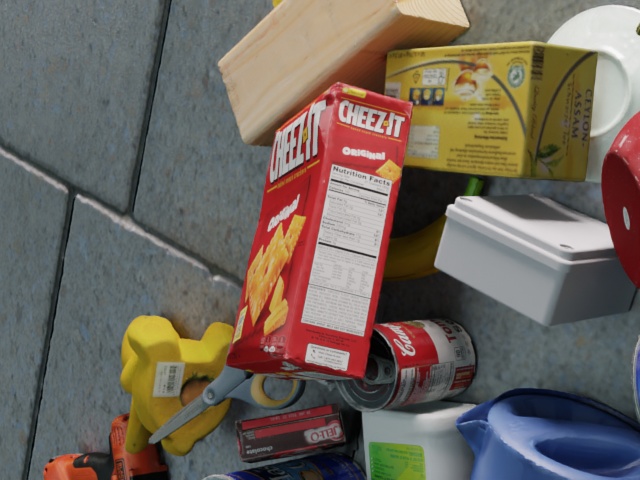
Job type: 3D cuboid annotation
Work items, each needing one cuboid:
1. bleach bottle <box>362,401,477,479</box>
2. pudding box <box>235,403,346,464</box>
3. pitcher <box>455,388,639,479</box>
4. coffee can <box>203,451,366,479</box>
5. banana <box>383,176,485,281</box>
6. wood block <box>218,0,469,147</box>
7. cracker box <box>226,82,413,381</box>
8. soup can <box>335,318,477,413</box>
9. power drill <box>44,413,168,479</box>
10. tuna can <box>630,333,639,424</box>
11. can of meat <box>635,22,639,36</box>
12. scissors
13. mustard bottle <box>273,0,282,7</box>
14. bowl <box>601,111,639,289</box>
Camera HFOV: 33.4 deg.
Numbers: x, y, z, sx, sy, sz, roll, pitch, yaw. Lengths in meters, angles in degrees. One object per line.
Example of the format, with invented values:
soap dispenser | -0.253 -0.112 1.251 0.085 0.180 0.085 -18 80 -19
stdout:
bleach bottle | 0.089 0.261 0.873 0.103 0.067 0.251 -4 90 50
pudding box | -0.024 0.170 0.933 0.113 0.090 0.039 89 172 -79
pitcher | 0.163 0.242 0.761 0.149 0.144 0.243 39 122 52
coffee can | -0.033 0.248 0.943 0.103 0.140 0.103 1 92 46
banana | 0.067 0.002 0.913 0.198 0.037 0.069 -16 62 44
wood block | 0.015 -0.168 0.921 0.207 0.090 0.090 -34 67 41
cracker box | -0.006 0.001 0.843 0.164 0.072 0.213 160 123 -69
soup can | 0.070 0.099 0.860 0.069 0.102 0.068 1 92 46
power drill | -0.240 0.302 1.221 0.188 0.057 0.184 -23 71 41
tuna can | 0.239 0.093 0.697 0.034 0.085 0.086 -8 85 44
can of meat | 0.268 -0.125 0.685 0.102 0.057 0.084 -34 69 41
scissors | -0.082 0.150 0.970 0.096 0.016 0.202 48 115 27
mustard bottle | 0.006 -0.269 0.952 0.096 0.058 0.192 44 121 30
bowl | 0.218 -0.018 0.669 0.162 0.055 0.162 169 88 -90
